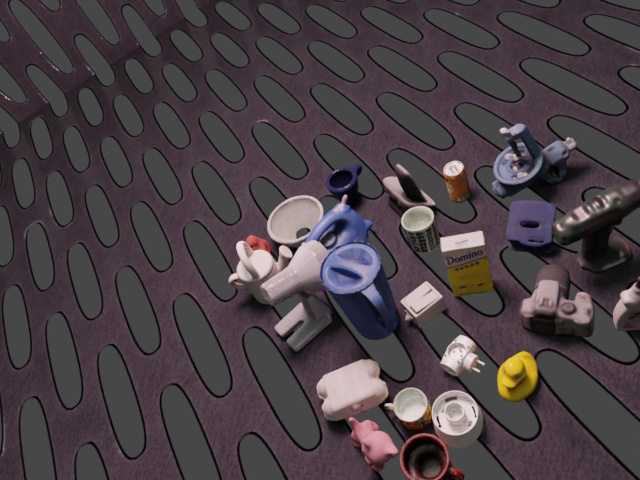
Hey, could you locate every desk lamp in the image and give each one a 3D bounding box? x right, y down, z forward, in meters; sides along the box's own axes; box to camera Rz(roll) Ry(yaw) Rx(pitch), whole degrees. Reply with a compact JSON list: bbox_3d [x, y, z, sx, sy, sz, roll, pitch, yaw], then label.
[{"bbox_3d":[-0.041,0.128,1.356,0.203,0.214,0.117,-42,48,-11],"label":"desk lamp"}]

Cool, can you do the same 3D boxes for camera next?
[{"bbox_3d":[0.499,0.118,1.197,0.142,0.101,0.137,5,56,28],"label":"camera"}]

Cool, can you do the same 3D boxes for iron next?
[{"bbox_3d":[0.014,0.005,1.480,0.118,0.142,0.258,30,70,39],"label":"iron"}]

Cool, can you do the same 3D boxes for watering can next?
[{"bbox_3d":[-0.155,0.070,1.468,0.173,0.195,0.100,-39,48,-9],"label":"watering can"}]

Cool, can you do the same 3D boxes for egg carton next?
[{"bbox_3d":[0.070,0.328,1.244,0.150,0.070,0.107,-25,47,4],"label":"egg carton"}]

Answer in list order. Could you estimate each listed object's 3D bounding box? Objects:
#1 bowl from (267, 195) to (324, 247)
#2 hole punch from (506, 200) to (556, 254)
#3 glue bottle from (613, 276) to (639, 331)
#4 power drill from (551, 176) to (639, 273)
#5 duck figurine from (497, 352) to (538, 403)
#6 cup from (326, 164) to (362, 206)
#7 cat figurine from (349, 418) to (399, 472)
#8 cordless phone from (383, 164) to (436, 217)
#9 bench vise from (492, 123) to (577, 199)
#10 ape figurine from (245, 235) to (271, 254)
[{"bbox_3d":[-0.058,-0.039,1.594,0.167,0.075,0.167,-12,50,15],"label":"bowl"},{"bbox_3d":[0.491,-0.030,1.327,0.108,0.091,0.101,5,56,28],"label":"hole punch"},{"bbox_3d":[0.608,0.118,1.099,0.078,0.174,0.037,-13,49,14],"label":"glue bottle"},{"bbox_3d":[0.601,-0.030,1.197,0.229,0.209,0.075,-24,47,5],"label":"power drill"},{"bbox_3d":[0.391,0.262,1.140,0.077,0.086,0.105,21,64,35],"label":"duck figurine"},{"bbox_3d":[0.082,-0.151,1.607,0.118,0.095,0.091,-43,49,-12],"label":"cup"},{"bbox_3d":[0.103,0.401,1.136,0.067,0.118,0.127,-41,48,-10],"label":"cat figurine"},{"bbox_3d":[0.216,-0.147,1.482,0.094,0.185,0.147,-37,48,-7],"label":"cordless phone"},{"bbox_3d":[0.505,-0.217,1.384,0.207,0.220,0.121,-35,47,-5],"label":"bench vise"},{"bbox_3d":[-0.178,0.022,1.587,0.077,0.092,0.076,29,69,38],"label":"ape figurine"}]
